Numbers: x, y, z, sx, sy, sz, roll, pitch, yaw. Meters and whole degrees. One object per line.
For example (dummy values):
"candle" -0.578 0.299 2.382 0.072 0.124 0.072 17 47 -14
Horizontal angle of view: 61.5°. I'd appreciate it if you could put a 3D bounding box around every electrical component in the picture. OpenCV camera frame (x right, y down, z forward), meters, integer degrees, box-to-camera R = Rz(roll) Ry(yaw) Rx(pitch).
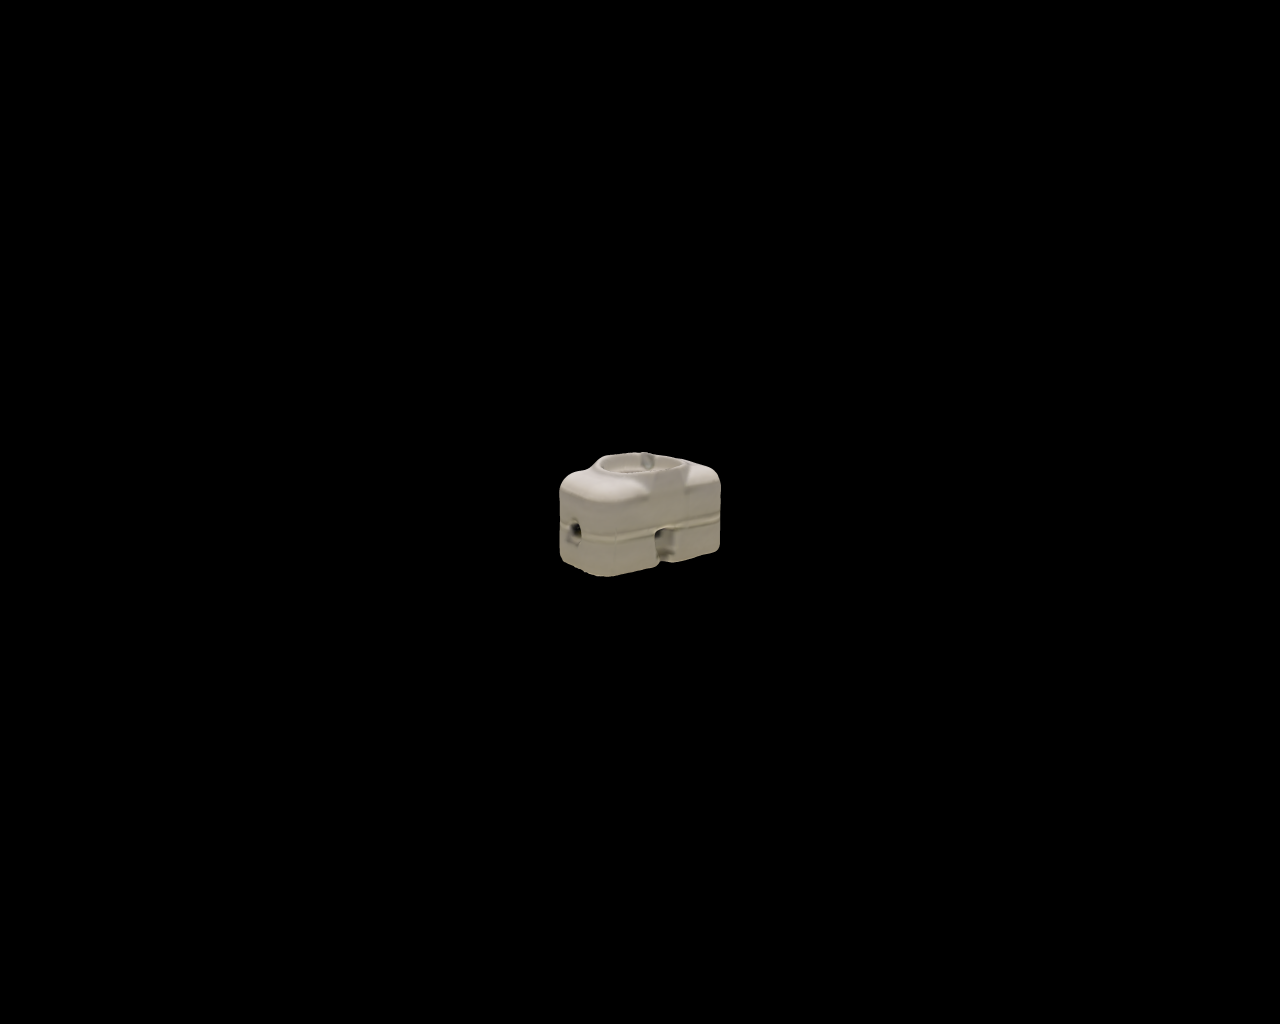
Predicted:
"electrical component" 0.001 -0.003 0.650 0.095 0.059 0.054 -10 18 -33
